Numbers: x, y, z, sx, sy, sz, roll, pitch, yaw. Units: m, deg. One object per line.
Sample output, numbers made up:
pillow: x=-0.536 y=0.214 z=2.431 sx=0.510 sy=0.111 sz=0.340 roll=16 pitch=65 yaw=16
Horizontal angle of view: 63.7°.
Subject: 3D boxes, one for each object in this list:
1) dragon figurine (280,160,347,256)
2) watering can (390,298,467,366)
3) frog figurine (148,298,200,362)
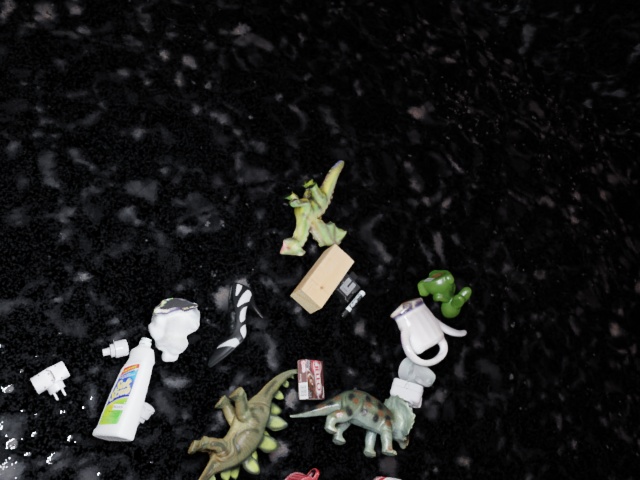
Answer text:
dragon figurine: x=0.005 y=-0.089 z=1.776 sx=0.416 sy=0.121 sz=0.240 roll=-38 pitch=106 yaw=-31
watering can: x=0.371 y=0.300 z=1.771 sx=0.350 sy=0.102 sz=0.226 roll=-15 pitch=70 yaw=-48
frog figurine: x=-0.401 y=0.248 z=1.426 sx=0.138 sy=0.123 sz=0.157 roll=-10 pitch=110 yaw=-38
